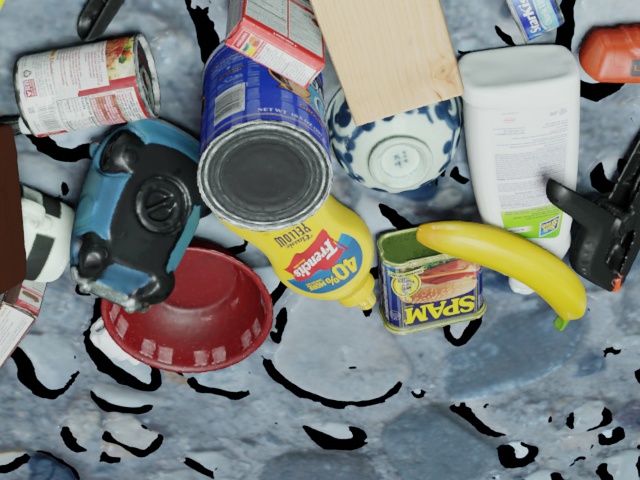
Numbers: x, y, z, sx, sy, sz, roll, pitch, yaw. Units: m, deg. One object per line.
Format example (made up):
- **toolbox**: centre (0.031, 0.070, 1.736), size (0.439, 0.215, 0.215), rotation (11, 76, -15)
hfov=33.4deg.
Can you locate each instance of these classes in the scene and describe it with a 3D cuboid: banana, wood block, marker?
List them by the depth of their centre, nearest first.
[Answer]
- **wood block**: centre (0.035, -0.202, 0.794), size (0.091, 0.090, 0.206), rotation (-16, 129, 10)
- **marker**: centre (-0.222, -0.102, 0.906), size (0.121, 0.020, 0.020), rotation (-8, 129, 3)
- **banana**: centre (0.177, 0.028, 0.954), size (0.197, 0.037, 0.070), rotation (33, 128, -25)

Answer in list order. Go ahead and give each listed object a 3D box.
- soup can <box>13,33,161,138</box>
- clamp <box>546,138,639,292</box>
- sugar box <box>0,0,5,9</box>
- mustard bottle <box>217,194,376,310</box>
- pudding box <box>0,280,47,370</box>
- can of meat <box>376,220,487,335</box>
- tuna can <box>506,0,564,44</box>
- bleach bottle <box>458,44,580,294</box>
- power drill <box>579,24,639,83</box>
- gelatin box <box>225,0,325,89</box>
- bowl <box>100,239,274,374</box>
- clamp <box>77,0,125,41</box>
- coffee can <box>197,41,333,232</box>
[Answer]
- **soup can**: centre (-0.186, -0.123, 0.859), size (0.102, 0.068, 0.068), rotation (-10, 129, 5)
- **clamp**: centre (0.255, -0.021, 0.954), size (0.164, 0.036, 0.210), rotation (-30, 141, -24)
- **sugar box**: centre (-0.272, -0.213, 0.796), size (0.093, 0.048, 0.176), rotation (23, 123, -21)
- **mustard bottle**: centre (-0.006, 0.002, 0.978), size (0.096, 0.058, 0.191), rotation (-29, 125, 19)
- **pudding box**: centre (-0.295, 0.071, 0.998), size (0.039, 0.090, 0.114), rotation (26, 123, -22)
- **can of meat**: centre (0.104, 0.033, 1.007), size (0.102, 0.057, 0.084), rotation (-11, 126, -6)
- **tuna can**: centre (0.153, -0.195, 0.809), size (0.034, 0.086, 0.086), rotation (-25, 126, 14)
- **bleach bottle**: centre (0.175, -0.049, 0.947), size (0.102, 0.068, 0.251), rotation (-6, 132, 3)
- **power drill**: centre (0.256, -0.213, 0.818), size (0.184, 0.057, 0.188), rotation (1, 129, -5)
- **gelatin box**: centre (-0.034, -0.165, 0.820), size (0.073, 0.089, 0.030), rotation (27, 125, -23)
- **bowl**: centre (-0.125, 0.053, 1.015), size (0.162, 0.055, 0.162), rotation (-1, 129, -2)
- **clamp**: centre (-0.148, -0.219, 0.781), size (0.172, 0.039, 0.120), rotation (-35, 158, 17)
- **coffee can**: centre (-0.044, -0.090, 0.848), size (0.103, 0.140, 0.103), rotation (-2, 129, -2)
